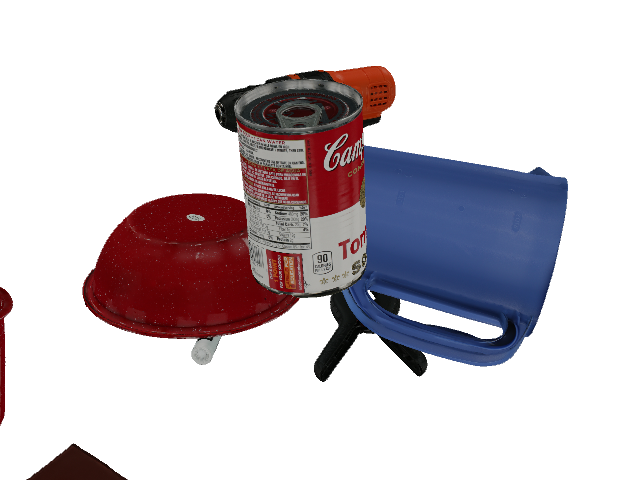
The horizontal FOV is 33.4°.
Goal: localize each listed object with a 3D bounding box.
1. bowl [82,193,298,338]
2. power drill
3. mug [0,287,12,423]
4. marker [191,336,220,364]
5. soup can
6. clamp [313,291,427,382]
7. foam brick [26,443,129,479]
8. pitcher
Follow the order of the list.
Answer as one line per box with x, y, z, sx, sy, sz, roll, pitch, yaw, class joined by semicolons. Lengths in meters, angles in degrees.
-0.091;0.008;0.766;0.162;0.055;0.162;0;25;0;bowl
-0.013;-0.074;1.047;0.184;0.188;0.057;-12;30;-22;power drill
-0.240;0.078;0.634;0.093;0.081;0.117;19;24;36;mug
-0.097;0.079;0.995;0.020;0.020;0.121;0;22;8;marker
-0.009;-0.028;0.581;0.068;0.102;0.068;-3;29;1;soup can
0.061;0.090;1.188;0.120;0.171;0.039;7;-43;3;clamp
-0.094;0.135;0.451;0.078;0.051;0.052;24;45;31;foam brick
0.069;-0.002;0.867;0.243;0.145;0.149;13;16;6;pitcher
